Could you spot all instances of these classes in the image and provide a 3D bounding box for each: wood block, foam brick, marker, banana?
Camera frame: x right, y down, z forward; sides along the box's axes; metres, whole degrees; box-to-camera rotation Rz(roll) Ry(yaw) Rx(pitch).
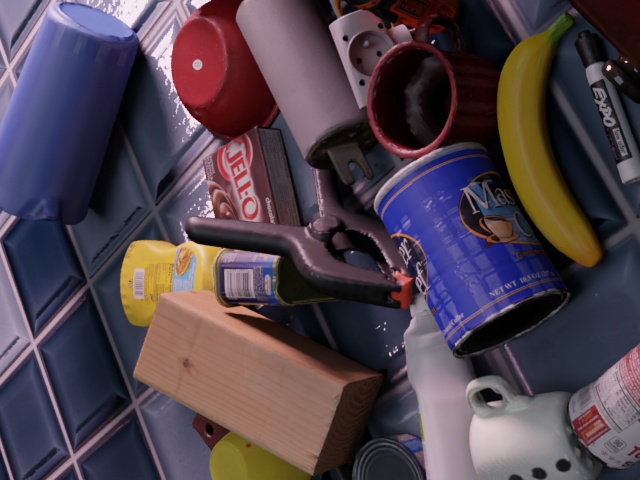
[{"bbox_3d":[-0.058,0.127,0.995,0.206,0.090,0.091,24,99,25],"label":"wood block"},{"bbox_3d":[-0.087,0.177,1.099,0.053,0.051,0.078,45,123,33],"label":"foam brick"},{"bbox_3d":[0.216,-0.101,0.797,0.020,0.020,0.121,-27,74,43],"label":"marker"},{"bbox_3d":[0.173,-0.074,0.830,0.070,0.037,0.198,-10,86,45],"label":"banana"}]

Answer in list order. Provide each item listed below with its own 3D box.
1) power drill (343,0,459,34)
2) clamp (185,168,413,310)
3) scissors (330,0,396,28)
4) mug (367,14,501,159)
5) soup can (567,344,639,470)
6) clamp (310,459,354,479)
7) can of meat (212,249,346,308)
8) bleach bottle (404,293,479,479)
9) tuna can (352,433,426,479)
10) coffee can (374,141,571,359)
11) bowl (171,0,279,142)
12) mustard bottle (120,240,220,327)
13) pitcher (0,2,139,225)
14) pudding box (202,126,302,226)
[{"bbox_3d":[0.084,-0.254,0.818,0.188,0.184,0.057,-49,56,25],"label":"power drill"},{"bbox_3d":[-0.006,0.001,0.928,0.210,0.164,0.036,41,148,39],"label":"clamp"},{"bbox_3d":[0.006,-0.259,0.958,0.202,0.016,0.096,45,115,10],"label":"scissors"},{"bbox_3d":[0.098,-0.125,0.870,0.093,0.081,0.117,-2,92,45],"label":"mug"},{"bbox_3d":[0.234,0.111,0.760,0.102,0.068,0.068,-48,60,36],"label":"soup can"},{"bbox_3d":[0.027,0.282,1.000,0.120,0.039,0.171,1,93,44],"label":"clamp"},{"bbox_3d":[-0.036,0.034,1.003,0.084,0.101,0.057,-1,91,43],"label":"can of meat"},{"bbox_3d":[0.110,0.165,0.871,0.102,0.068,0.251,82,178,-82],"label":"bleach bottle"},{"bbox_3d":[0.071,0.217,0.955,0.086,0.033,0.086,4,95,45],"label":"tuna can"},{"bbox_3d":[0.118,0.008,0.844,0.103,0.102,0.140,-44,63,38],"label":"coffee can"},{"bbox_3d":[-0.104,-0.179,1.088,0.162,0.055,0.162,5,96,45],"label":"bowl"},{"bbox_3d":[-0.136,0.048,1.134,0.192,0.058,0.096,0,87,45],"label":"mustard bottle"},{"bbox_3d":[-0.304,-0.153,1.249,0.149,0.144,0.243,30,112,9],"label":"pitcher"},{"bbox_3d":[-0.069,-0.047,1.074,0.090,0.039,0.113,-26,74,43],"label":"pudding box"}]
